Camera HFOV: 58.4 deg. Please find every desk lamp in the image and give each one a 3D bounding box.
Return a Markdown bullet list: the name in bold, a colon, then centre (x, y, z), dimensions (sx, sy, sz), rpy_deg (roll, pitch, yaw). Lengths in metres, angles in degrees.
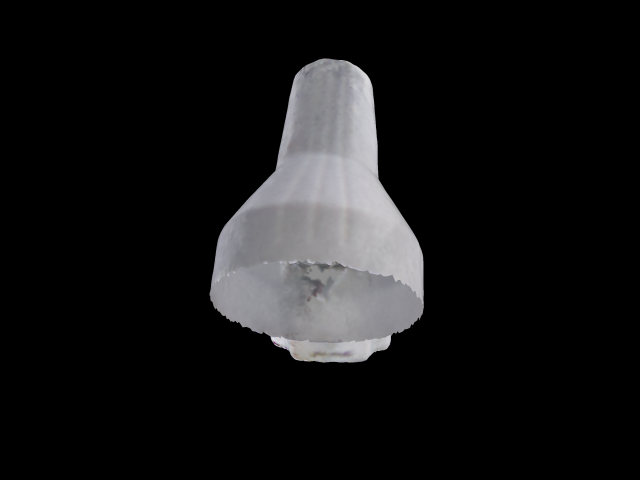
- **desk lamp**: centre (0.004, 0.001, 0.400), dimensions (0.118, 0.214, 0.203), rpy_deg (2, 47, 3)
